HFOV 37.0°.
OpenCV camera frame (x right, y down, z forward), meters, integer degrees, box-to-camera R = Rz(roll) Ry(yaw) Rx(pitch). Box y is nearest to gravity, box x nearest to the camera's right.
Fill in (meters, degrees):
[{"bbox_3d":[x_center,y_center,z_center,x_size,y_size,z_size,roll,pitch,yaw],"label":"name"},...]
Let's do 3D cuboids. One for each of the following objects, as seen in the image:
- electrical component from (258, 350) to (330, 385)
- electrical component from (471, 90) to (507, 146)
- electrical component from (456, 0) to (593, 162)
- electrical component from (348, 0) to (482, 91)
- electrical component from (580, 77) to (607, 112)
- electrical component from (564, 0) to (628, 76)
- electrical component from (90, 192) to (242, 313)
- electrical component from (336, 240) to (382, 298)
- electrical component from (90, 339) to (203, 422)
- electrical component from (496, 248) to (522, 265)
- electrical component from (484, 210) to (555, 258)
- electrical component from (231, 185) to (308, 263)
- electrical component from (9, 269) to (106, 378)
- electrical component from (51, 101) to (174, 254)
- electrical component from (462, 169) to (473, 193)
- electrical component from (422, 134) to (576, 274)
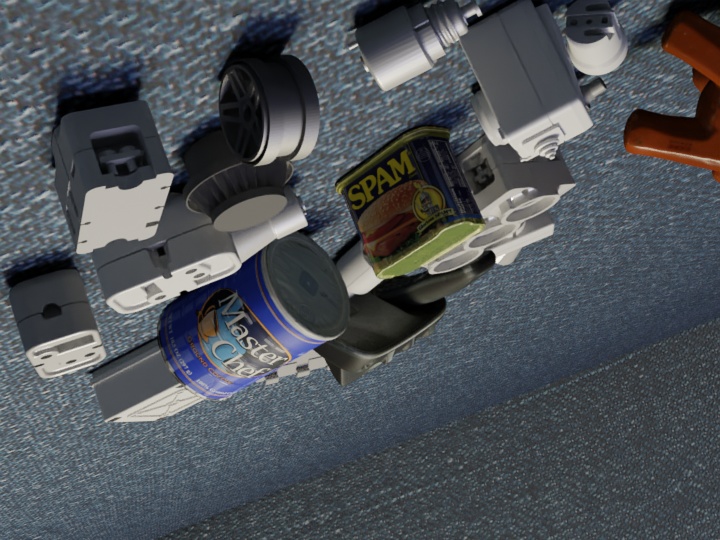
[{"bbox_3d":[-0.075,0.079,1.146,0.121,0.063,0.078,-10,120,-39],"label":"electrical component"},{"bbox_3d":[0.115,-0.121,0.785,0.055,0.045,0.045,-27,164,18],"label":"electrical component"},{"bbox_3d":[0.113,-0.118,0.694,0.061,0.096,0.062,-27,164,15],"label":"electrical component"},{"bbox_3d":[0.033,-0.136,0.629,0.078,0.040,0.040,-25,164,12],"label":"electrical component"},{"bbox_3d":[0.164,-0.130,0.843,0.061,0.035,0.035,-32,162,25],"label":"electrical component"},{"bbox_3d":[0.158,-0.159,0.728,0.040,0.040,0.046,-26,159,13],"label":"electrical component"},{"bbox_3d":[-0.140,-0.016,0.764,0.095,0.059,0.053,-22,165,-2],"label":"electrical component"},{"bbox_3d":[0.000,0.000,1.043,0.043,0.043,0.081,-11,161,-36],"label":"electrical component"},{"bbox_3d":[-0.205,0.115,1.129,0.109,0.056,0.109,-27,164,18],"label":"electrical component"},{"bbox_3d":[0.163,-0.040,1.139,0.044,0.044,0.065,-11,157,-35],"label":"electrical component"},{"bbox_3d":[0.146,-0.050,1.065,0.083,0.047,0.075,-23,165,2],"label":"electrical component"},{"bbox_3d":[-0.073,-0.037,0.821,0.065,0.044,0.044,-26,165,-5],"label":"electrical component"},{"bbox_3d":[-0.232,0.039,0.825,0.054,0.059,0.095,-18,164,-13],"label":"electrical component"},{"bbox_3d":[-0.146,-0.056,0.625,0.050,0.055,0.089,-15,163,-24],"label":"electrical component"},{"bbox_3d":[0.065,-0.056,0.896,0.047,0.065,0.077,-8,159,-42],"label":"electrical component"},{"bbox_3d":[0.105,-0.057,0.957,0.089,0.061,0.150,-8,159,-42],"label":"electrical component"}]
